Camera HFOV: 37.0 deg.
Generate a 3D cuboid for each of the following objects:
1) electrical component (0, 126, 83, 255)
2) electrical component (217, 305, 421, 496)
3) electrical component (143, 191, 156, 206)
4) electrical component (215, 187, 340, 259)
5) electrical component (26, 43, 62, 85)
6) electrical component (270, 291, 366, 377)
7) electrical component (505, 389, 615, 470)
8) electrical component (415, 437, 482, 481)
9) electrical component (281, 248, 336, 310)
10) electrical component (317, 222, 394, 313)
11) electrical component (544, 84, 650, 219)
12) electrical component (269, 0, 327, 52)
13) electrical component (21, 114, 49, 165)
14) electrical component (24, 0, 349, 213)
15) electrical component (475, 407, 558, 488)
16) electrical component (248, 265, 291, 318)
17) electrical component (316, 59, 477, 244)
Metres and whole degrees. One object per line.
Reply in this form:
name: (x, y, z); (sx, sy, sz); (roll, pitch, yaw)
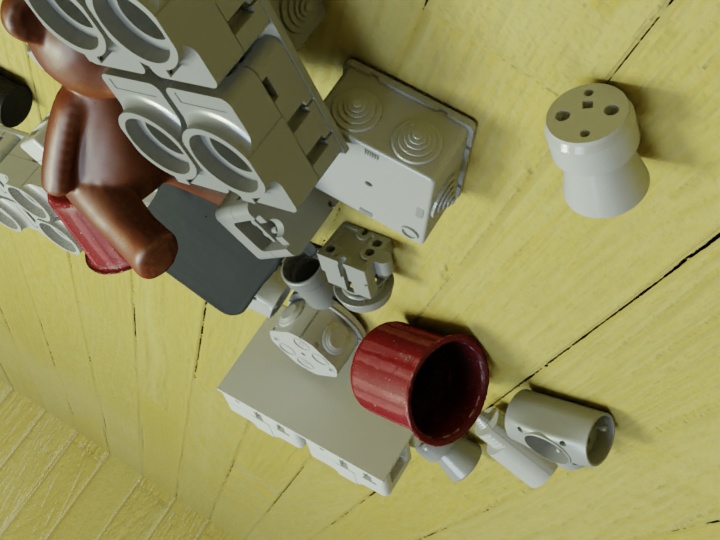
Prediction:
electrical component: (-0.337, -0.084, 1.103); (0.186, 0.060, 0.105); (18, 153, 34)
electrical component: (-0.028, 0.126, 1.042); (0.186, 0.105, 0.060); (26, 157, 19)
electrical component: (-0.159, -0.048, 0.929); (0.062, 0.061, 0.096); (7, 145, 49)
electrical component: (-0.048, -0.055, 0.721); (0.050, 0.089, 0.056); (45, 156, -23)
electrical component: (-0.179, -0.157, 0.750); (0.077, 0.043, 0.079); (31, 142, -33)
electrical component: (-0.039, 0.058, 0.991); (0.080, 0.051, 0.080); (29, 157, 13)
electrical component: (0.168, 0.137, 0.874); (0.077, 0.044, 0.079); (13, 150, 42)
electrical component: (0.086, 0.176, 1.067); (0.055, 0.045, 0.045); (40, 157, -13)
electrical component: (-0.039, 0.007, 0.905); (0.040, 0.040, 0.046); (18, 158, 35)
electrical component: (0.000, 0.000, 0.829); (0.066, 0.048, 0.055); (21, 147, 29)
electrical component: (0.119, -0.060, 0.541); (0.045, 0.045, 0.055); (18, 152, 35)
electrical component: (-0.076, -0.162, 0.597); (0.100, 0.048, 0.099); (16, 152, 37)
electrical component: (-0.230, -0.104, 0.903); (0.077, 0.065, 0.047); (44, 159, -22)
electrical component: (-0.096, -0.115, 0.572); (0.105, 0.060, 0.186); (18, 152, 37)
electrical component: (0.134, 0.151, 0.952); (0.081, 0.043, 0.043); (39, 158, -11)
electrical component: (-0.100, -0.001, 0.966); (0.077, 0.043, 0.079); (32, 158, 5)
electrical component: (0.017, -0.069, 0.657); (0.100, 0.048, 0.099); (29, 158, 11)
